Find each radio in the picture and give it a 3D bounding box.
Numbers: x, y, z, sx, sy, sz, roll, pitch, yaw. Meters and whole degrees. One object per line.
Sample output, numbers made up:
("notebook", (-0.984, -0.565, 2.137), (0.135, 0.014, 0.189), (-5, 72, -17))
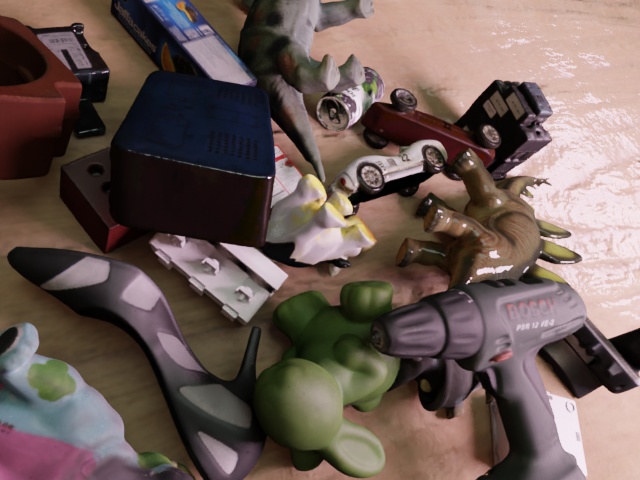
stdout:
("radio", (-0.114, -0.089, 0.511), (0.131, 0.073, 0.230), (7, 30, -13))

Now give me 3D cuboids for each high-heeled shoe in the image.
("high-heeled shoe", (-0.154, 0.106, 0.440), (0.249, 0.086, 0.145), (22, 62, -12))

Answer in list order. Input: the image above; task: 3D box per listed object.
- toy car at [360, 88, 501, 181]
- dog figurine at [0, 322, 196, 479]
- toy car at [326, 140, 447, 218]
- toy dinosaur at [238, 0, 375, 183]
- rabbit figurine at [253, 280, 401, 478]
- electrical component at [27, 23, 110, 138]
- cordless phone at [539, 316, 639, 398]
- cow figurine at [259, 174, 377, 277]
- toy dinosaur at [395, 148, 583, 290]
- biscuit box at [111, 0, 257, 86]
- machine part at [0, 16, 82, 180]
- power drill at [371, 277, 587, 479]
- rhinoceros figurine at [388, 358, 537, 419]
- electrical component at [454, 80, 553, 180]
("toy car", (0.154, -0.148, 0.752), (0.202, 0.089, 0.053), (18, 54, -16))
("dog figurine", (-0.183, 0.164, 0.376), (0.219, 0.192, 0.108), (56, 39, -34))
("toy car", (0.083, -0.081, 0.681), (0.202, 0.073, 0.056), (-20, 76, -36))
("toy dinosaur", (-0.042, -0.258, 0.692), (0.131, 0.192, 0.405), (44, 53, -51))
("rabbit figurine", (-0.004, 0.128, 0.471), (0.170, 0.121, 0.159), (-26, 109, -61))
("electrical component", (-0.265, -0.168, 0.565), (0.075, 0.047, 0.119), (-18, 69, -35))
("cordless phone", (0.356, 0.105, 0.643), (0.089, 0.184, 0.146), (-32, 80, -34))
("cow figurine", (0.000, 0.000, 0.572), (0.068, 0.098, 0.167), (58, 14, 24))
("toy dinosaur", (0.226, -0.013, 0.689), (0.198, 0.105, 0.471), (38, 42, 1))
("biscuit box", (-0.167, -0.237, 0.650), (0.203, 0.063, 0.059), (49, 52, 7))
("machine part", (-0.324, -0.131, 0.438), (0.201, 0.087, 0.201), (42, 31, 24))
("power drill", (0.157, 0.138, 0.491), (0.232, 0.086, 0.207), (-14, 88, -29))
("rhinoceros figurine", (0.149, 0.129, 0.586), (0.190, 0.073, 0.112), (-11, 68, -33))
("electrical component", (0.277, -0.169, 0.801), (0.058, 0.134, 0.115), (-7, 67, -31))
